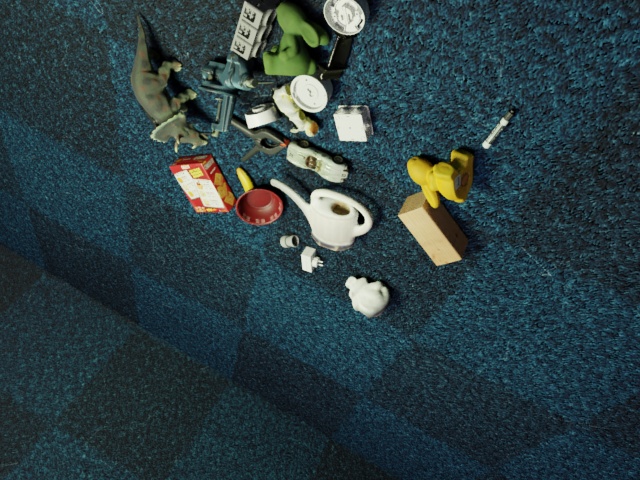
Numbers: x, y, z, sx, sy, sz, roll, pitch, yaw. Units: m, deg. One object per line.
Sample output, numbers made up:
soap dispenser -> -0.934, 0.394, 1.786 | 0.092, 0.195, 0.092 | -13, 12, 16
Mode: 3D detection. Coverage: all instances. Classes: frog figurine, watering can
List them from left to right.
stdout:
watering can -> 0.005, -0.083, 1.656 | 0.349, 0.106, 0.219 | 18, 138, 17
frog figurine -> 0.167, 0.189, 1.822 | 0.136, 0.124, 0.159 | -39, 95, 16
